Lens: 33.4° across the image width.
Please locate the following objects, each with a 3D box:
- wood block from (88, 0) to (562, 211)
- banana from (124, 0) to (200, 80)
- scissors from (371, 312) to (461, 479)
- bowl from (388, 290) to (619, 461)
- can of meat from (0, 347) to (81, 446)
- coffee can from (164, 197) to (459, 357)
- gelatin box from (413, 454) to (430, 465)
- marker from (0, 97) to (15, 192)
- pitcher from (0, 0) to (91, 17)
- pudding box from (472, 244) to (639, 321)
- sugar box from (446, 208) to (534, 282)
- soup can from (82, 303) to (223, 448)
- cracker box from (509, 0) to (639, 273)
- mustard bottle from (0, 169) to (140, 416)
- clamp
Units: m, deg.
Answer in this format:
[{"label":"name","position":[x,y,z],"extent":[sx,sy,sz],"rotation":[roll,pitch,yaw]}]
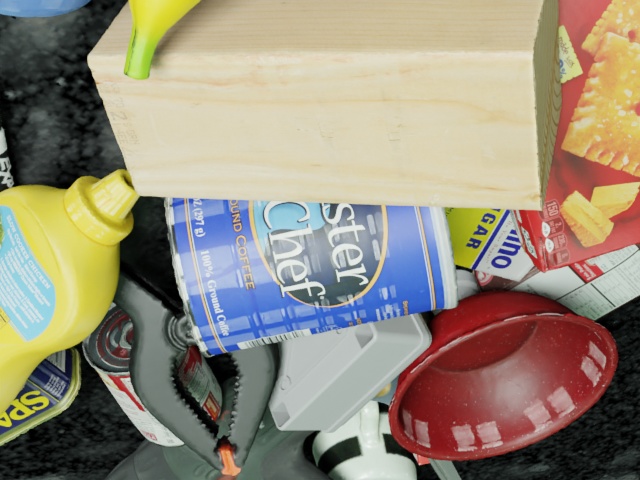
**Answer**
[{"label":"wood block","position":[0.007,-0.078,0.520],"extent":[0.206,0.090,0.090],"rotation":[3,133,18]},{"label":"banana","position":[-0.003,-0.135,0.464],"extent":[0.197,0.037,0.069],"rotation":[-21,136,-6]},{"label":"scissors","position":[0.078,0.113,0.793],"extent":[0.201,0.016,0.096],"rotation":[44,77,-27]},{"label":"bowl","position":[0.118,0.085,0.732],"extent":[0.162,0.055,0.162],"rotation":[-9,137,-9]},{"label":"can of meat","position":[-0.229,0.090,0.724],"extent":[0.102,0.057,0.083],"rotation":[-29,132,15]},{"label":"coffee can","position":[-0.004,0.001,0.585],"extent":[0.140,0.103,0.103],"rotation":[-12,137,2]},{"label":"gelatin box","position":[0.103,0.123,0.828],"extent":[0.073,0.030,0.089],"rotation":[-10,99,-4]},{"label":"marker","position":[-0.189,-0.040,0.623],"extent":[0.020,0.020,0.121],"rotation":[-4,136,-10]},{"label":"pitcher","position":[-0.082,-0.205,0.405],"extent":[0.149,0.144,0.243],"rotation":[34,129,-5]},{"label":"pudding box","position":[0.181,0.024,0.768],"extent":[0.114,0.039,0.090],"rotation":[-32,135,21]},{"label":"sugar box","position":[0.082,-0.033,0.678],"extent":[0.176,0.048,0.093],"rotation":[16,129,-26]},{"label":"soup can","position":[-0.114,0.092,0.745],"extent":[0.068,0.068,0.102],"rotation":[-17,137,4]},{"label":"cracker box","position":[0.197,-0.091,0.590],"extent":[0.214,0.072,0.164],"rotation":[-18,116,5]},{"label":"mustard bottle","position":[-0.171,0.025,0.612],"extent":[0.192,0.096,0.058],"rotation":[-40,161,21]},{"label":"clamp","position":[-0.071,0.043,0.663],"extent":[0.164,0.036,0.210],"rotation":[-20,102,3]}]
